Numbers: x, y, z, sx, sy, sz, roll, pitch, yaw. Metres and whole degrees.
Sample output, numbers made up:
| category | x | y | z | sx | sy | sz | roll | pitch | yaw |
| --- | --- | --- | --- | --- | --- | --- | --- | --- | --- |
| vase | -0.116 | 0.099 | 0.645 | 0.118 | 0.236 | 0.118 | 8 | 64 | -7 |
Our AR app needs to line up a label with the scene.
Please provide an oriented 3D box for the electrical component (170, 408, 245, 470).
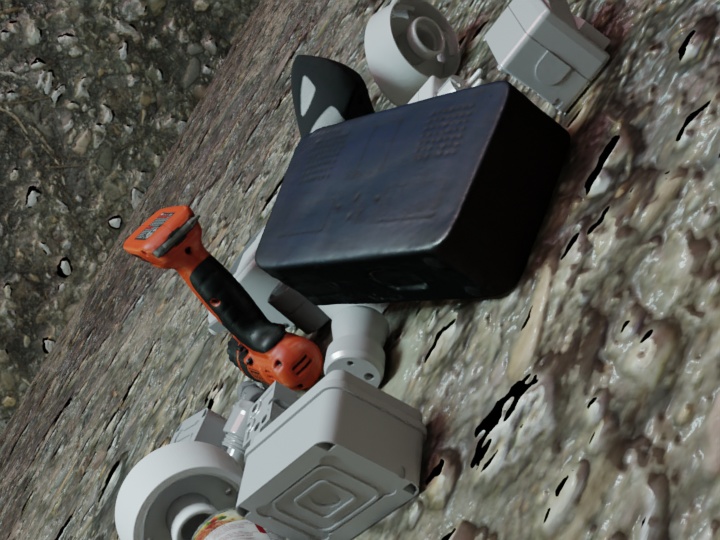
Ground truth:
| category | x | y | z | sx | sy | sz | roll | pitch | yaw |
| --- | --- | --- | --- | --- | --- | --- | --- | --- | --- |
| electrical component | -0.144 | 0.188 | 0.947 | 0.078 | 0.057 | 0.113 | -33 | 29 | 53 |

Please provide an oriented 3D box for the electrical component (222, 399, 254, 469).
| category | x | y | z | sx | sy | sz | roll | pitch | yaw |
| --- | --- | --- | --- | --- | --- | --- | --- | --- | --- |
| electrical component | -0.098 | 0.145 | 0.917 | 0.062 | 0.043 | 0.043 | -63 | 18 | -16 |

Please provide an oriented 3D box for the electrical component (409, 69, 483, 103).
| category | x | y | z | sx | sy | sz | roll | pitch | yaw |
| --- | --- | --- | --- | --- | --- | --- | --- | --- | --- |
| electrical component | 0.079 | -0.139 | 0.916 | 0.076 | 0.047 | 0.065 | -47 | 21 | 31 |

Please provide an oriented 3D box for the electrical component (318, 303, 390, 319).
| category | x | y | z | sx | sy | sz | roll | pitch | yaw |
| --- | --- | --- | --- | --- | --- | --- | --- | --- | --- |
| electrical component | 0.000 | 0.000 | 0.907 | 0.099 | 0.064 | 0.099 | -51 | 5 | 6 |

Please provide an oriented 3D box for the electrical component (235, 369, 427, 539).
| category | x | y | z | sx | sy | sz | roll | pitch | yaw |
| --- | --- | --- | --- | --- | --- | --- | --- | --- | --- |
| electrical component | -0.019 | 0.123 | 0.685 | 0.113 | 0.078 | 0.057 | -43 | 26 | 38 |

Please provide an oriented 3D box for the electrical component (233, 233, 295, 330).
| category | x | y | z | sx | sy | sz | roll | pitch | yaw |
| --- | --- | --- | --- | --- | --- | --- | --- | --- | --- |
| electrical component | -0.063 | -0.006 | 1.023 | 0.113 | 0.078 | 0.057 | -46 | 18 | 34 |

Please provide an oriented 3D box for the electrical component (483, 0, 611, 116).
| category | x | y | z | sx | sy | sz | roll | pitch | yaw |
| --- | --- | --- | --- | --- | --- | --- | --- | --- | --- |
| electrical component | 0.136 | -0.167 | 0.787 | 0.061 | 0.062 | 0.096 | -51 | 19 | 21 |

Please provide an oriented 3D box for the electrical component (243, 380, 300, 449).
| category | x | y | z | sx | sy | sz | roll | pitch | yaw |
| --- | --- | --- | --- | --- | --- | --- | --- | --- | --- |
| electrical component | -0.053 | 0.122 | 0.816 | 0.048 | 0.055 | 0.066 | -48 | 20 | 28 |

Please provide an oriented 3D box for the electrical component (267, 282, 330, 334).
| category | x | y | z | sx | sy | sz | roll | pitch | yaw |
| --- | --- | --- | --- | --- | --- | --- | --- | --- | --- |
| electrical component | -0.047 | 0.024 | 0.964 | 0.055 | 0.047 | 0.055 | -43 | 13 | 12 |

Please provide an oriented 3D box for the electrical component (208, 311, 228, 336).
| category | x | y | z | sx | sy | sz | roll | pitch | yaw |
| --- | --- | --- | --- | --- | --- | --- | --- | --- | --- |
| electrical component | -0.153 | 0.051 | 1.227 | 0.062 | 0.048 | 0.048 | -51 | 18 | 41 |

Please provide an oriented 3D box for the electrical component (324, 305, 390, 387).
| category | x | y | z | sx | sy | sz | roll | pitch | yaw |
| --- | --- | --- | --- | --- | --- | --- | --- | --- | --- |
| electrical component | -0.002 | 0.060 | 0.801 | 0.045 | 0.045 | 0.055 | -45 | 22 | 34 |

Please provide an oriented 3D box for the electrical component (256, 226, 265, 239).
| category | x | y | z | sx | sy | sz | roll | pitch | yaw |
| --- | --- | --- | --- | --- | --- | --- | --- | --- | --- |
| electrical component | -0.067 | -0.033 | 1.099 | 0.047 | 0.066 | 0.076 | -53 | 18 | 16 |

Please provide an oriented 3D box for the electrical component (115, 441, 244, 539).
| category | x | y | z | sx | sy | sz | roll | pitch | yaw |
| --- | --- | --- | --- | --- | --- | --- | --- | --- | --- |
| electrical component | -0.128 | 0.191 | 0.822 | 0.108 | 0.108 | 0.060 | -59 | 24 | -4 |

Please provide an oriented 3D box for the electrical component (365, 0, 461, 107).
| category | x | y | z | sx | sy | sz | roll | pitch | yaw |
| --- | --- | --- | --- | --- | --- | --- | --- | --- | --- |
| electrical component | 0.049 | -0.213 | 1.049 | 0.064 | 0.099 | 0.099 | -28 | 34 | 47 |
